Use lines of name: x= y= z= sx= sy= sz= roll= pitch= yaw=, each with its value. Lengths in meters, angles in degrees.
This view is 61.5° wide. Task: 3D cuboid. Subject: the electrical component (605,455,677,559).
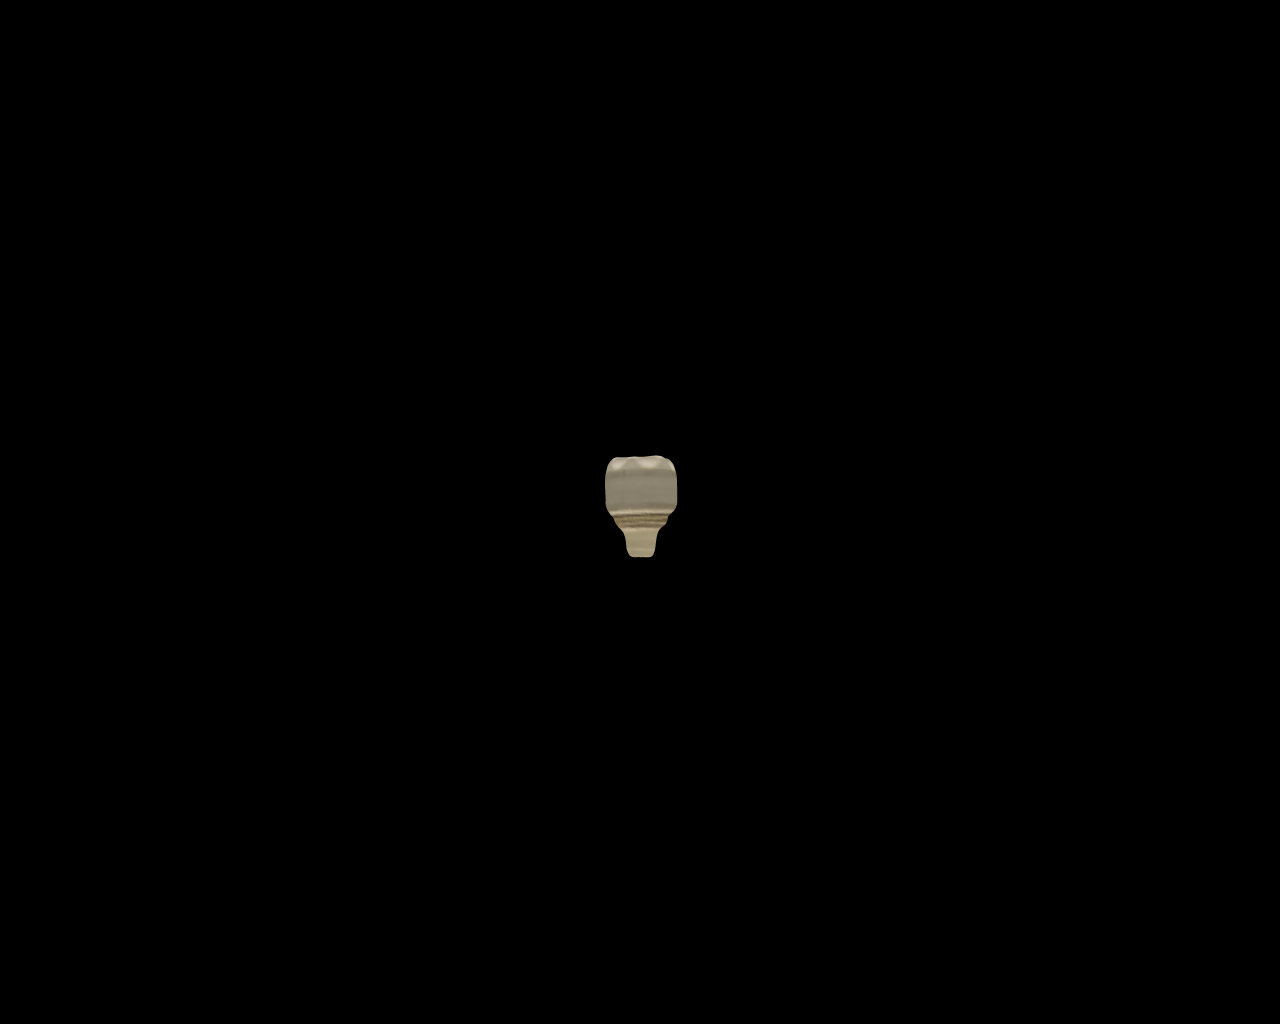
electrical component: x=0.001 y=-0.003 z=0.650 sx=0.043 sy=0.062 sz=0.043 roll=0 pitch=-3 yaw=0
